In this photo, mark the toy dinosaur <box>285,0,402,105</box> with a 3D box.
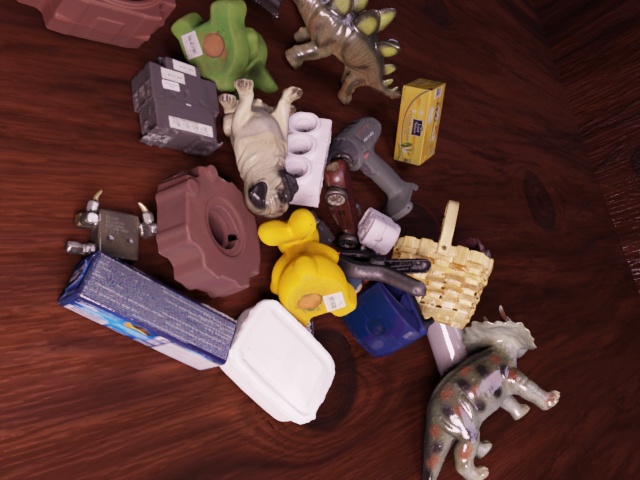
[{"bbox_3d":[0.031,-0.404,1.026,0.471,0.199,0.105,27,51,-39],"label":"toy dinosaur"}]

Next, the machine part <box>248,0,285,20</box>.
[{"bbox_3d":[-0.107,-0.501,1.046,0.084,0.039,0.139,19,60,-35],"label":"machine part"}]

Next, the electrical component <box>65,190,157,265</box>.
[{"bbox_3d":[-0.248,-0.012,0.651,0.102,0.045,0.078,20,57,-40],"label":"electrical component"}]

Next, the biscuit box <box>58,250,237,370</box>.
[{"bbox_3d":[-0.200,0.088,0.644,0.202,0.059,0.063,36,50,-31],"label":"biscuit box"}]

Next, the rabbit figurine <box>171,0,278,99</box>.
[{"bbox_3d":[-0.127,-0.303,0.874,0.159,0.121,0.170,64,25,-8],"label":"rabbit figurine"}]

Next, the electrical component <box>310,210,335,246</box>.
[{"bbox_3d":[-0.002,-0.003,0.931,0.094,0.021,0.063,55,41,-12],"label":"electrical component"}]

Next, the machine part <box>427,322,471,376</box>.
[{"bbox_3d":[0.262,0.219,1.069,0.079,0.079,0.243,-9,79,-49],"label":"machine part"}]

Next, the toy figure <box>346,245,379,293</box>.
[{"bbox_3d":[0.058,0.054,0.943,0.154,0.058,0.064,-27,98,-54],"label":"toy figure"}]

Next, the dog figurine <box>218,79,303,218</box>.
[{"bbox_3d":[-0.095,-0.122,0.809,0.121,0.172,0.190,2,85,-10],"label":"dog figurine"}]

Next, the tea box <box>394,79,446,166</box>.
[{"bbox_3d":[0.221,-0.263,1.197,0.098,0.068,0.169,-35,138,-50],"label":"tea box"}]

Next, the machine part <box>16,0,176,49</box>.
[{"bbox_3d":[-0.309,-0.378,0.731,0.201,0.087,0.201,-5,74,-48],"label":"machine part"}]

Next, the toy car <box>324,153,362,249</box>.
[{"bbox_3d":[0.039,-0.062,0.934,0.202,0.053,0.089,73,19,-57],"label":"toy car"}]

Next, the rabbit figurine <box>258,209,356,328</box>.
[{"bbox_3d":[-0.034,0.027,0.815,0.173,0.122,0.162,-102,167,-48],"label":"rabbit figurine"}]

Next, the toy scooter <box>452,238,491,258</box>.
[{"bbox_3d":[0.314,0.037,1.168,0.184,0.135,0.075,5,67,-47],"label":"toy scooter"}]

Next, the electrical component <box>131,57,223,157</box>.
[{"bbox_3d":[-0.206,-0.195,0.776,0.115,0.058,0.134,9,65,-47],"label":"electrical component"}]

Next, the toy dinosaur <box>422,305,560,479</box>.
[{"bbox_3d":[0.269,0.282,0.956,0.405,0.131,0.192,-38,78,-18],"label":"toy dinosaur"}]

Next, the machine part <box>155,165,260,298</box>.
[{"bbox_3d":[-0.144,-0.011,0.720,0.179,0.056,0.179,48,32,-44],"label":"machine part"}]

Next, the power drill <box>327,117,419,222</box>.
[{"bbox_3d":[0.097,-0.130,1.066,0.207,0.086,0.232,42,43,-15],"label":"power drill"}]

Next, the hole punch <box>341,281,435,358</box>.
[{"bbox_3d":[0.106,0.132,0.905,0.092,0.142,0.116,4,56,-48],"label":"hole punch"}]
